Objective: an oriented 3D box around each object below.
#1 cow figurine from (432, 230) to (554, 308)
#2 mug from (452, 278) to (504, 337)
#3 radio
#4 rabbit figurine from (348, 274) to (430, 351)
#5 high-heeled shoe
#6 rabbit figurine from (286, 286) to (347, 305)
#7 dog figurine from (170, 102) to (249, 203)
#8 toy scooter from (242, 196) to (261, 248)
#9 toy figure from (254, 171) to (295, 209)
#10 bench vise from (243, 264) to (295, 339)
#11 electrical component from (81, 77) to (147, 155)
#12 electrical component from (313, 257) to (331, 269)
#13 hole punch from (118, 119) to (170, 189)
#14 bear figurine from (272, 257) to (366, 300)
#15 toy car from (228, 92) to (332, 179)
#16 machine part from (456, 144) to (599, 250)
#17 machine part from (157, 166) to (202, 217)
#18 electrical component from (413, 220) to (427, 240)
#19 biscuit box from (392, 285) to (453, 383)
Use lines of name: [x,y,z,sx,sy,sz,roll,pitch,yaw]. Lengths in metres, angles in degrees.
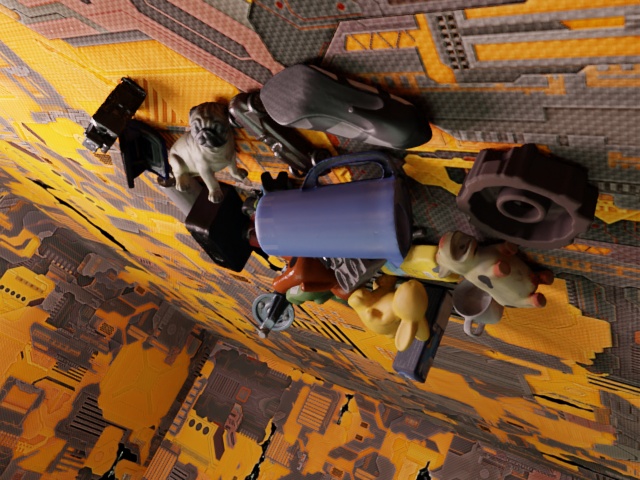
cow figurine: [0.281,0.047,0.910,0.195,0.085,0.127,33,152,-18]
mug: [0.317,0.137,1.051,0.081,0.109,0.107,-2,159,42]
radio: [-0.226,-0.025,1.277,0.073,0.131,0.229,16,157,22]
rabbit figurine: [0.158,0.142,1.100,0.173,0.122,0.162,-37,71,54]
high-heeled shoe: [0.033,-0.178,0.736,0.145,0.086,0.249,5,-163,-41]
rabbit figurine: [0.025,0.108,1.361,0.170,0.121,0.159,18,159,-30]
dog figurine: [-0.220,-0.185,0.972,0.172,0.121,0.190,18,143,16]
toy scooter: [-0.110,-0.026,1.222,0.135,0.075,0.183,22,155,3]
toy figure: [-0.080,-0.062,1.071,0.082,0.089,0.180,20,157,15]
bench vise: [-0.109,0.171,1.438,0.129,0.241,0.223,37,117,-6]
electrical component: [-0.390,-0.225,1.003,0.058,0.134,0.115,35,156,-21]
electrical component: [-0.002,-0.003,1.042,0.119,0.048,0.074,47,158,34]
hole punch: [-0.374,-0.184,1.127,0.142,0.092,0.116,95,151,-46]
bear figurine: [0.011,0.084,1.233,0.195,0.120,0.132,25,153,-27]
toy car: [-0.065,-0.161,0.877,0.202,0.053,0.089,40,153,-27]
machine part: [0.272,-0.053,0.716,0.179,0.056,0.179,23,160,9]
machine part: [-0.308,-0.104,1.268,0.079,0.079,0.243,16,155,27]
electrical component: [0.149,-0.020,0.989,0.063,0.021,0.094,37,157,-25]
biscuit box: [0.225,0.202,1.165,0.063,0.202,0.059,7,154,44]
